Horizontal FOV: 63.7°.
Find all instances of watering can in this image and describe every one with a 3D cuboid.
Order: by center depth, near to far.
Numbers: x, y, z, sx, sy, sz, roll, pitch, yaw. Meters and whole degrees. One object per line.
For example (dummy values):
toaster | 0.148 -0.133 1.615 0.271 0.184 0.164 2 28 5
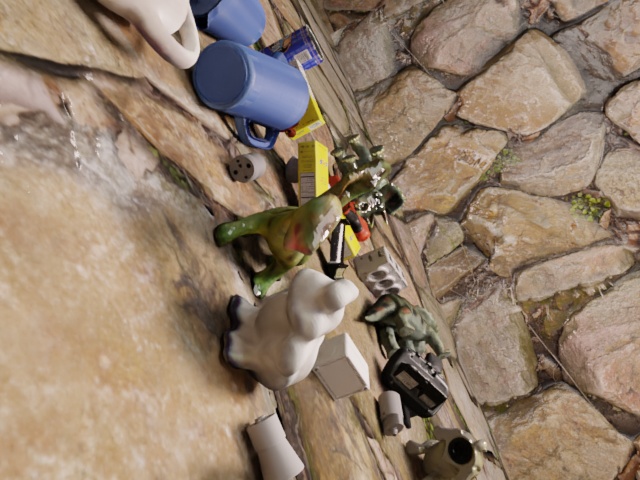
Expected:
watering can | -0.252 -0.385 0.656 0.349 0.103 0.224 68 15 6

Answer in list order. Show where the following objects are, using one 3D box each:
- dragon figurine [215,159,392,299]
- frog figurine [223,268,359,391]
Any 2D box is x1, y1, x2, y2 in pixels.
dragon figurine | 0.002 -0.037 0.742 0.122 0.241 0.415 59 17 -6
frog figurine | -0.021 0.096 0.595 0.122 0.158 0.139 65 14 -9
